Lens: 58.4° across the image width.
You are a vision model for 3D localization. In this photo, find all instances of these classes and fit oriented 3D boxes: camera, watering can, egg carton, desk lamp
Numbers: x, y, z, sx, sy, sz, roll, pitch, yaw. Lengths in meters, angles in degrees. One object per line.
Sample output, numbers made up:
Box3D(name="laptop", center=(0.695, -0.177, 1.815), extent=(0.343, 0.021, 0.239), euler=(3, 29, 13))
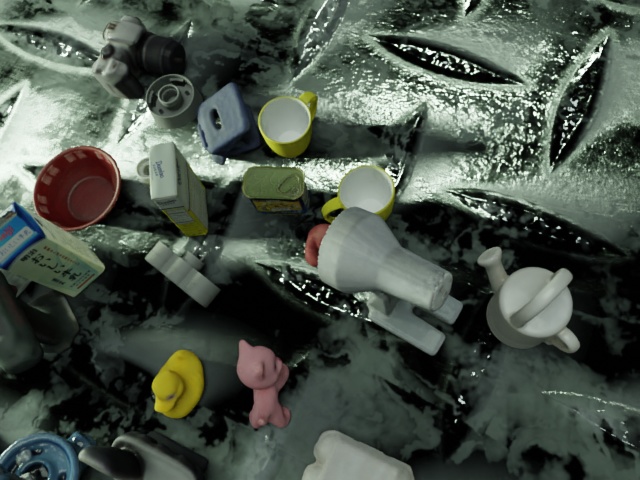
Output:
Box3D(name="camera", center=(-0.333, -0.342, 1.067), extent=(0.136, 0.101, 0.143), euler=(17, 75, 12))
Box3D(name="watering can", center=(0.292, 0.086, 0.804), extent=(0.172, 0.194, 0.101), euler=(25, 77, 14))
Box3D(name="egg carton", center=(0.052, 0.345, 0.813), extent=(0.150, 0.069, 0.107), euler=(21, 75, 13))
Box3D(name="desk lamp", center=(0.108, 0.059, 0.824), extent=(0.203, 0.214, 0.118), euler=(29, 77, 15))

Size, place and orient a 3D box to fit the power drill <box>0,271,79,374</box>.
Box3D(name="power drill", center=(-0.469, 0.103, 0.879), extent=(0.075, 0.208, 0.229), euler=(-34, 71, -5))

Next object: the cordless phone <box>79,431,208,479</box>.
Box3D(name="cordless phone", center=(-0.245, 0.327, 0.792), extent=(0.147, 0.185, 0.094), euler=(18, 75, 12))

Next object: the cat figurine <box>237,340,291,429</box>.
Box3D(name="cat figurine", center=(-0.086, 0.213, 0.847), extent=(0.067, 0.118, 0.128), euler=(-7, 71, 5))

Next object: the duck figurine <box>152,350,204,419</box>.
Box3D(name="duck figurine", center=(-0.225, 0.219, 0.878), extent=(0.077, 0.086, 0.104), euler=(9, 73, 10))

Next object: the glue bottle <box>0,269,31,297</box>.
Box3D(name="glue bottle", center=(-0.534, 0.046, 0.924), extent=(0.037, 0.173, 0.078), euler=(36, 79, 17))

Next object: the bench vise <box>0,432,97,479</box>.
Box3D(name="bench vise", center=(-0.418, 0.363, 0.782), extent=(0.121, 0.220, 0.207), euler=(19, 75, 13))

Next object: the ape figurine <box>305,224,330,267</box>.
Box3D(name="ape figurine", center=(0.008, 0.003, 0.918), extent=(0.078, 0.092, 0.076), euler=(-16, 71, 2))

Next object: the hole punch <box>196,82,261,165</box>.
Box3D(name="hole punch", center=(-0.167, -0.204, 1.007), extent=(0.101, 0.091, 0.108), euler=(-20, 71, 0))
